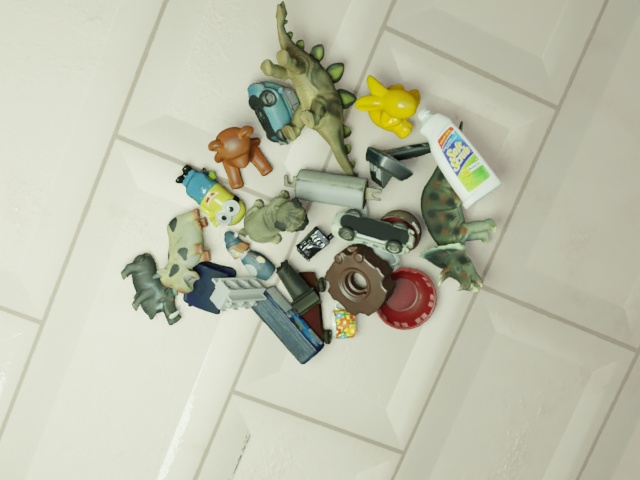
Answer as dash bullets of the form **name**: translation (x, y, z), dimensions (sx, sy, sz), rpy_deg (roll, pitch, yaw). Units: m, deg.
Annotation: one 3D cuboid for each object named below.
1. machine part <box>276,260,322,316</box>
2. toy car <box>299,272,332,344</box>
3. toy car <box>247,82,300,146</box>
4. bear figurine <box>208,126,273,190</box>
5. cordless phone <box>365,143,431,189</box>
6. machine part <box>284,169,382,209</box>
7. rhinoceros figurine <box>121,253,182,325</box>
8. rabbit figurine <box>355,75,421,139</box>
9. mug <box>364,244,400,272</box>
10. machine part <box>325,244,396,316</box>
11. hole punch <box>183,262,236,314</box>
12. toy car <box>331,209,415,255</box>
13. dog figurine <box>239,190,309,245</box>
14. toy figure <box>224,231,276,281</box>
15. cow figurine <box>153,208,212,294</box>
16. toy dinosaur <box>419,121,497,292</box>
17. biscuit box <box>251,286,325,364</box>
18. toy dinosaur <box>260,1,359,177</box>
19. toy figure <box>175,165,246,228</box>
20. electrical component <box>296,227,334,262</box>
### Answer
- **machine part**: translation (-0.060, 0.114, 1.320), dimensions (0.084, 0.039, 0.139), rpy_deg (-34, 87, 18)
- **toy car**: translation (-0.022, 0.178, 1.365), dimensions (0.089, 0.053, 0.202), rpy_deg (-5, 96, 16)
- **toy car**: translation (-0.096, -0.311, 1.278), dimensions (0.103, 0.109, 0.161), rpy_deg (-34, 108, -17)
- **bear figurine**: translation (-0.181, -0.192, 1.235), dimensions (0.120, 0.196, 0.131), rpy_deg (-27, 100, -5)
- **cordless phone**: translation (0.212, -0.196, 1.295), dimensions (0.184, 0.147, 0.088), rpy_deg (-15, 109, -5)
- **machine part**: translation (0.029, -0.122, 1.300), dimensions (0.243, 0.079, 0.079), rpy_deg (9, 96, 11)
- **rhinoceros figurine**: translation (-0.409, 0.125, 1.320), dimensions (0.112, 0.073, 0.190), rpy_deg (-27, 97, -12)
- **rabbit figurine**: translation (0.172, -0.324, 1.263), dimensions (0.162, 0.173, 0.121), rpy_deg (26, 98, -12)
- **mug**: translation (0.145, 0.036, 1.338), dimensions (0.081, 0.109, 0.107), rpy_deg (-34, 93, -30)
- **machine part**: translation (0.096, 0.101, 1.318), dimensions (0.180, 0.056, 0.179), rpy_deg (13, 115, 29)
- **hole punch**: translation (-0.275, 0.114, 1.320), dimensions (0.116, 0.092, 0.142), rpy_deg (14, 99, -3)
- **toy car**: translation (0.127, -0.018, 1.286), dimensions (0.202, 0.056, 0.073), rpy_deg (16, 58, 9)
- **dog figurine**: translation (-0.115, -0.042, 1.262), dimensions (0.172, 0.190, 0.121), rpy_deg (-39, 98, 2)
- **toy figure**: translation (-0.180, 0.038, 1.328), dimensions (0.154, 0.058, 0.064), rpy_deg (39, 118, -10)
- **cow figurine**: translation (-0.328, 0.033, 1.276), dimensions (0.127, 0.085, 0.195), rpy_deg (-15, 65, 11)
- **toy dinosaur**: translation (0.320, -0.073, 1.339), dimensions (0.192, 0.131, 0.404), rpy_deg (-16, 91, -4)
- **biscuit box**: translation (-0.081, 0.210, 1.328), dimensions (0.063, 0.059, 0.203), rpy_deg (-45, 82, 21)
- **toy dinosaur**: translation (0.001, -0.310, 1.241), dimensions (0.198, 0.105, 0.470), rpy_deg (-39, 119, -39)
- **toy figure**: translation (-0.258, -0.108, 1.297), dimensions (0.180, 0.089, 0.082), rpy_deg (39, 124, 1)
- **electrical component**: translation (-0.003, -0.004, 1.334), dimensions (0.119, 0.075, 0.047), rpy_deg (-43, 100, 5)
